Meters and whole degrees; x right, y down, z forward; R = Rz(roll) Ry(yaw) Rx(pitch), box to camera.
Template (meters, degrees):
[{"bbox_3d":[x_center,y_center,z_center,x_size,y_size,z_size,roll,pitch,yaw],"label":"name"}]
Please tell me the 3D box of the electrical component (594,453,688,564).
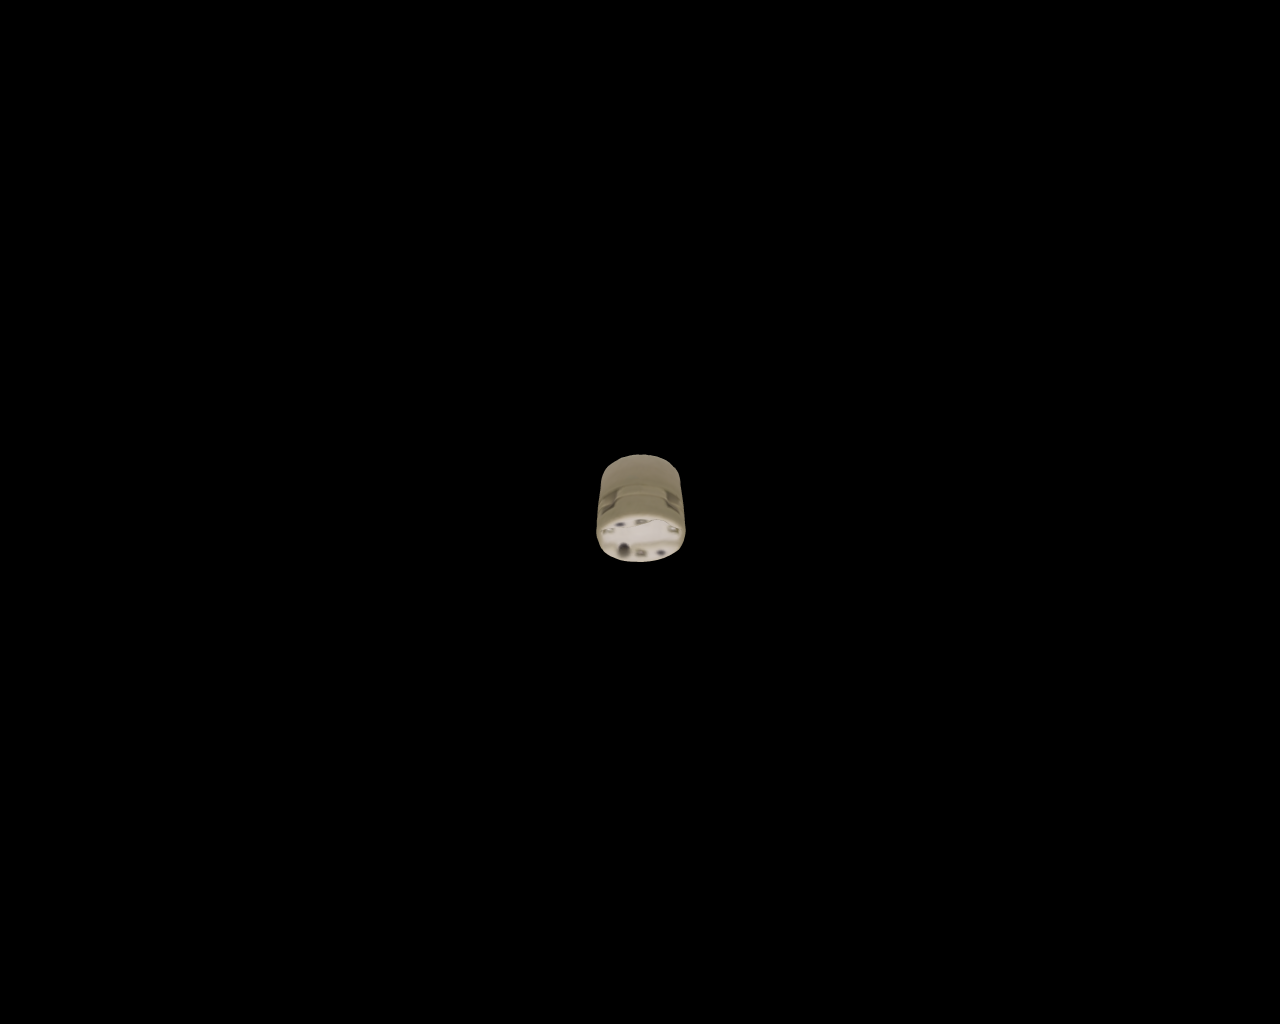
[{"bbox_3d":[0.001,-0.003,0.650,0.055,0.047,0.055,0,-35,0],"label":"electrical component"}]
